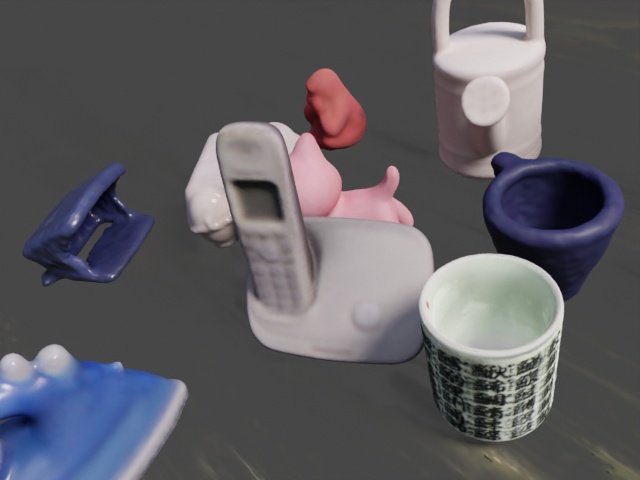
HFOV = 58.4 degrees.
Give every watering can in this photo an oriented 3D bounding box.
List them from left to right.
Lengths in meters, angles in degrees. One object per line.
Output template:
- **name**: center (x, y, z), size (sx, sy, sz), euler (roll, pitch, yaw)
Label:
- **watering can**: center (0.155, -0.156, 0.522), size (0.101, 0.194, 0.172), euler (-15, 42, 2)

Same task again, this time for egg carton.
- **egg carton**: center (-0.074, -0.060, 0.585), size (0.107, 0.069, 0.150), euler (-6, 43, 12)

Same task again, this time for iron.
- **iron**: center (-0.214, 0.141, 0.358), size (0.259, 0.142, 0.118), euler (-38, 46, -23)

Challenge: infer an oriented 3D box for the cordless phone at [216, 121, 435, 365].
- **cordless phone**: center (0.004, 0.001, 0.406), size (0.147, 0.185, 0.094), euler (1, 45, 19)

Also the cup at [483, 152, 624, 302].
- **cup**: center (0.163, -0.006, 0.432), size (0.092, 0.095, 0.117), euler (-21, 42, -5)

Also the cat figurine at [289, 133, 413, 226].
- **cat figurine**: center (0.011, -0.037, 0.497), size (0.127, 0.118, 0.067), euler (-3, 43, 15)

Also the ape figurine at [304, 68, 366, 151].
- **ape figurine**: center (0.010, -0.146, 0.634), size (0.076, 0.092, 0.077), euler (-10, 42, 7)

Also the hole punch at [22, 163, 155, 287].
- **hole punch**: center (-0.241, -0.017, 0.575), size (0.101, 0.091, 0.109), euler (2, 45, 19)
